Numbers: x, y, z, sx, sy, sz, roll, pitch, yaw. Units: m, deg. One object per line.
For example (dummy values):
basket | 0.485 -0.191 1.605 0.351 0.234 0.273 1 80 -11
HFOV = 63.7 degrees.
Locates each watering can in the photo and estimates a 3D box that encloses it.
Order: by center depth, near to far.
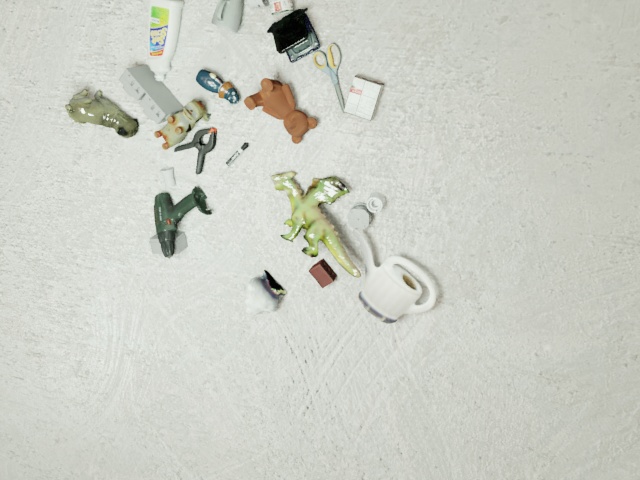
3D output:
watering can | 0.201 0.130 1.645 0.348 0.105 0.221 37 116 2

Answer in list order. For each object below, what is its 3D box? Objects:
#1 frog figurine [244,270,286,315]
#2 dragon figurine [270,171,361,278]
frog figurine | -0.212 0.205 1.793 0.136 0.125 0.158 40 105 -21
dragon figurine | 0.005 -0.082 1.620 0.413 0.123 0.240 31 108 16
